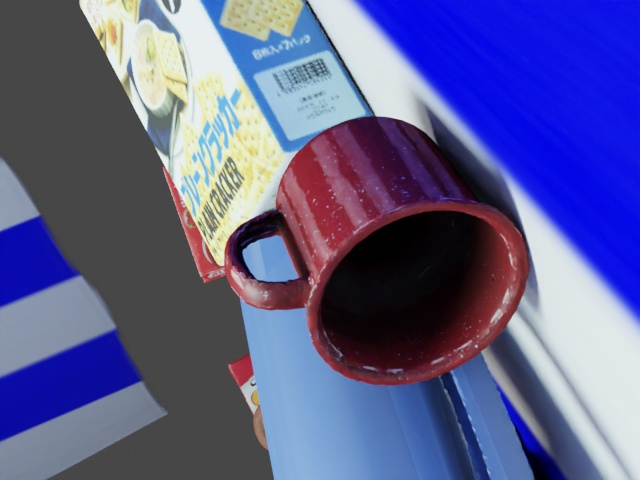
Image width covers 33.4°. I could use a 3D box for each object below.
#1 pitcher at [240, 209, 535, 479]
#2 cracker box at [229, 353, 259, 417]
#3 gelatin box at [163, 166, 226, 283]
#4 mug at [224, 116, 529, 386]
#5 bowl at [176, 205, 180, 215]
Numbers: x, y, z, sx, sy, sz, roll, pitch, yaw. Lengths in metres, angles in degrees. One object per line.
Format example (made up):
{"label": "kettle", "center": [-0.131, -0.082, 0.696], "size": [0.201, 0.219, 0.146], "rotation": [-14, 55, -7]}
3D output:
{"label": "pitcher", "center": [0.036, 0.092, 0.538], "size": [0.144, 0.149, 0.243], "rotation": [30, -142, -57]}
{"label": "cracker box", "center": [0.015, 0.200, 1.218], "size": [0.214, 0.164, 0.072], "rotation": [58, 172, 35]}
{"label": "gelatin box", "center": [-0.065, -0.022, 0.771], "size": [0.030, 0.073, 0.089], "rotation": [80, 171, -76]}
{"label": "mug", "center": [0.017, 0.003, 0.449], "size": [0.081, 0.117, 0.093], "rotation": [-116, 19, -51]}
{"label": "bowl", "center": [-0.088, -0.093, 1.024], "size": [0.162, 0.055, 0.162], "rotation": [-165, 90, -72]}
